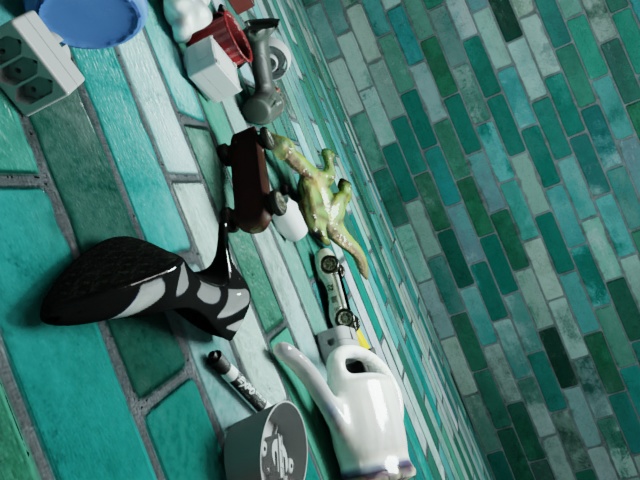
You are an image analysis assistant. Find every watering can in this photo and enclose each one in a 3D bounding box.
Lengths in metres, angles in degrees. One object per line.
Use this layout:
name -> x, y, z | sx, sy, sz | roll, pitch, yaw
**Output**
watering can -> 0.048, 0.268, 0.786 | 0.344, 0.103, 0.229 | 26, 44, -51

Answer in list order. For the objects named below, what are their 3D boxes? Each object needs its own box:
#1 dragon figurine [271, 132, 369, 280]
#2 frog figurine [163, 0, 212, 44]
dragon figurine -> 0.003, -0.055, 1.087 | 0.408, 0.121, 0.246 | 60, 20, -9
frog figurine -> -0.223, -0.396, 0.825 | 0.138, 0.123, 0.159 | -63, 166, -83
